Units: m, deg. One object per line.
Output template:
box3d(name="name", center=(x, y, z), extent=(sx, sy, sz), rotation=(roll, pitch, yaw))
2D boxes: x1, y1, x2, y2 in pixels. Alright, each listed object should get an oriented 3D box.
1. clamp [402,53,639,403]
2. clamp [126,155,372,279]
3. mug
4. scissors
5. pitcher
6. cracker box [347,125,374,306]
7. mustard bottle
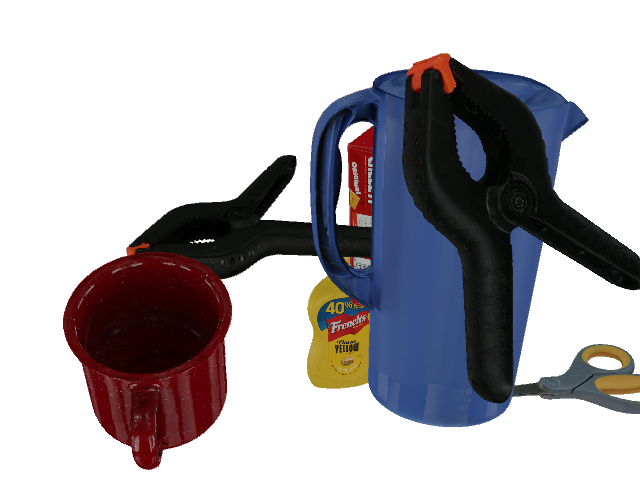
box3d(name="clamp", center=(0.085, -0.008, 0.533), extent=(0.120, 0.171, 0.039), rotation=(-44, 13, -27))
box3d(name="clamp", center=(-0.068, -0.015, 0.903), extent=(0.209, 0.036, 0.165), rotation=(-13, 35, -22))
box3d(name="mug", center=(-0.095, 0.076, 0.611), extent=(0.093, 0.117, 0.081), rotation=(-3, -43, -4))
box3d(name="scissors", center=(0.200, 0.116, 0.920), extent=(0.201, 0.016, 0.096), rotation=(6, 28, -5))
box3d(name="pitcher", center=(0.084, 0.004, 0.755), extent=(0.149, 0.243, 0.144), rotation=(17, 24, 32))
box3d(name="cracker box", center=(0.101, -0.049, 1.044), extent=(0.072, 0.164, 0.213), rotation=(10, 28, 25))
box3d(name="mustard bottle", center=(0.031, 0.104, 1.449), extent=(0.096, 0.192, 0.058), rotation=(-4, 21, -11))
